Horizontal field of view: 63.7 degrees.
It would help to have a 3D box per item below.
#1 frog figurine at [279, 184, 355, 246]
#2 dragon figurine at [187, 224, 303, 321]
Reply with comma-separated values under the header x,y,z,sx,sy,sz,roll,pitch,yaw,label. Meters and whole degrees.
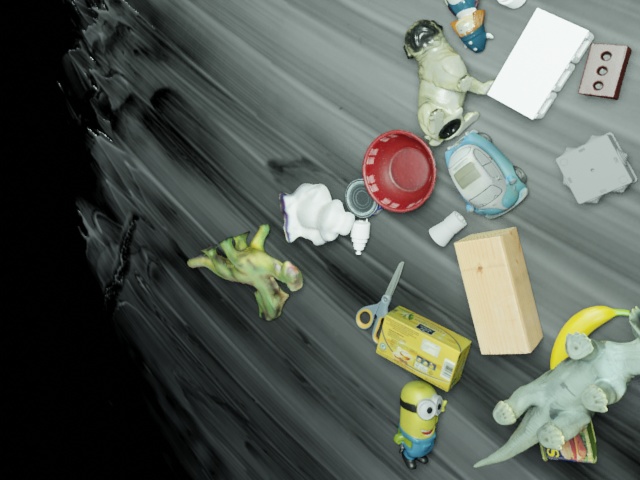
x,y,z,sx,sy,sz,roll,pitch,yaw,label
0.003,-0.057,1.135,0.159,0.122,0.138,-2,85,19,frog figurine
-0.185,0.102,1.311,0.405,0.124,0.242,-24,93,46,dragon figurine
